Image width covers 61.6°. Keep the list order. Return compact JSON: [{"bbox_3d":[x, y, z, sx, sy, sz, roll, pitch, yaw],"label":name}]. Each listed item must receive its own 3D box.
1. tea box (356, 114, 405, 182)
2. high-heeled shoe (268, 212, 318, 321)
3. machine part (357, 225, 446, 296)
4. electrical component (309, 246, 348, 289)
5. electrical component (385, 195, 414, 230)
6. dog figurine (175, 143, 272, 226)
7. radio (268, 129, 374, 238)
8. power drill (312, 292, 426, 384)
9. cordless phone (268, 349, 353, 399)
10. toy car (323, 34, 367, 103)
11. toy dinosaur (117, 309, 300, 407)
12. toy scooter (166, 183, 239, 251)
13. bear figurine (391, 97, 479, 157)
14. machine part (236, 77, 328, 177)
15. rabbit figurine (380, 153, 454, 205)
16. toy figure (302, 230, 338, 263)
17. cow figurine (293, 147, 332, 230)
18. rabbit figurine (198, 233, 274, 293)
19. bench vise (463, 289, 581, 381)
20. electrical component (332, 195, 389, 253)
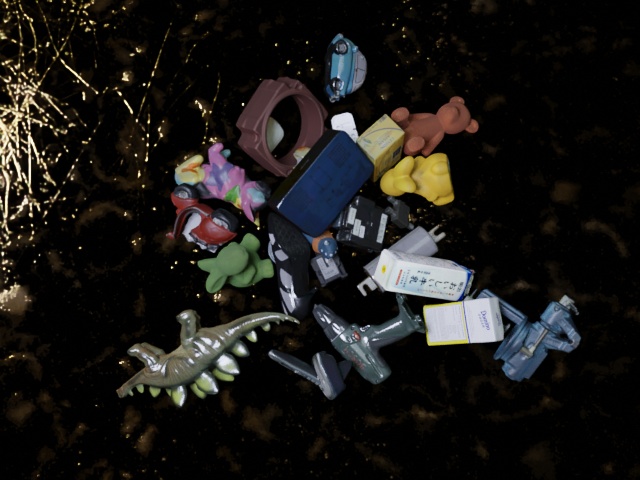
[{"bbox_3d":[0.141,-0.213,1.275,0.098,0.169,0.068,-42,77,-2],"label":"tea box"},{"bbox_3d":[-0.083,0.067,1.274,0.086,0.145,0.249,-12,67,-41],"label":"high-heeled shoe"},{"bbox_3d":[0.190,0.045,1.268,0.243,0.079,0.079,-36,78,-2],"label":"machine part"},{"bbox_3d":[0.014,0.050,1.297,0.075,0.047,0.119,-21,80,-1],"label":"electrical component"},{"bbox_3d":[0.196,-0.064,1.300,0.094,0.021,0.063,34,53,-28],"label":"electrical component"},{"bbox_3d":[-0.230,-0.118,1.321,0.191,0.108,0.219,-32,81,-3],"label":"dog figurine"},{"bbox_3d":[0.006,-0.124,1.206,0.131,0.073,0.229,42,86,-25],"label":"radio"},{"bbox_3d":[0.119,0.196,1.227,0.207,0.086,0.232,-35,82,7],"label":"power drill"},{"bbox_3d":[-0.029,0.279,1.199,0.184,0.146,0.089,24,71,3],"label":"cordless phone"},{"bbox_3d":[0.068,-0.430,1.361,0.103,0.109,0.161,3,88,-13],"label":"toy car"},{"bbox_3d":[-0.278,0.261,1.254,0.471,0.105,0.198,-33,86,7],"label":"toy dinosaur"},{"bbox_3d":[-0.290,-0.035,1.271,0.184,0.075,0.135,35,101,1],"label":"toy scooter"},{"bbox_3d":[0.282,-0.281,1.302,0.196,0.132,0.120,-24,79,6],"label":"bear figurine"},{"bbox_3d":[-0.084,-0.266,1.285,0.087,0.201,0.201,24,80,45],"label":"machine part"},{"bbox_3d":[0.224,-0.139,1.278,0.173,0.162,0.121,-5,91,21],"label":"rabbit figurine"},{"bbox_3d":[-0.004,-0.005,1.270,0.058,0.064,0.155,-41,45,-10],"label":"toy figure"},{"bbox_3d":[0.002,-0.138,1.283,0.127,0.086,0.194,-41,113,-16],"label":"cow figurine"},{"bbox_3d":[-0.203,0.049,1.251,0.159,0.170,0.121,-22,78,-1],"label":"rabbit figurine"},{"bbox_3d":[0.435,0.182,1.183,0.241,0.129,0.223,36,114,17],"label":"bench vise"},{"bbox_3d":[0.093,-0.040,1.270,0.134,0.058,0.115,21,75,-32],"label":"electrical component"}]
